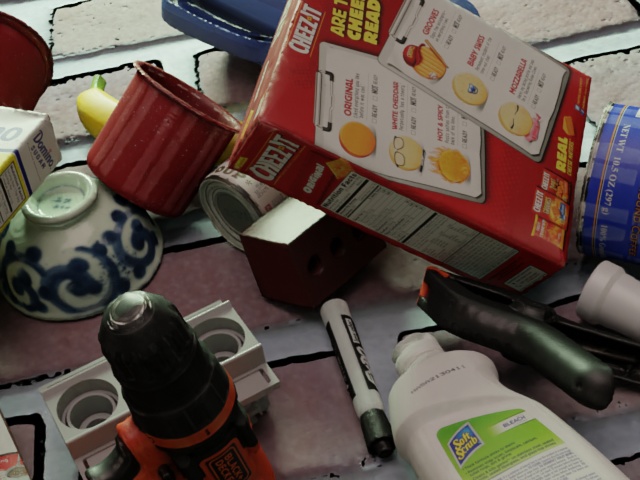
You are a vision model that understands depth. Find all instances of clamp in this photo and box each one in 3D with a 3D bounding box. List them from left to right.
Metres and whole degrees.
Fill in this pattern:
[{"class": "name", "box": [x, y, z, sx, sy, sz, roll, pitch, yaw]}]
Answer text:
[{"class": "clamp", "box": [0.123, 0.057, 0.626, 0.172, 0.039, 0.120, 19, 5, 31]}]

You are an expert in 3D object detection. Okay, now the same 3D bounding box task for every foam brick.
[{"class": "foam brick", "box": [-0.005, 0.001, 0.716, 0.051, 0.053, 0.078, 13, 43, 46]}]

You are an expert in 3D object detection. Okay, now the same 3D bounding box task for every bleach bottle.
[{"class": "bleach bottle", "box": [0.115, 0.134, 0.561, 0.102, 0.068, 0.251, -20, 42, -14]}]

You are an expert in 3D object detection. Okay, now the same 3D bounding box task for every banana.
[{"class": "banana", "box": [-0.127, -0.092, 0.851, 0.198, 0.037, 0.069, 21, 60, 26]}]

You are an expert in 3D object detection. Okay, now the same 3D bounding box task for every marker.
[{"class": "marker", "box": [0.023, 0.084, 0.658, 0.020, 0.020, 0.121, -14, 44, -6]}]

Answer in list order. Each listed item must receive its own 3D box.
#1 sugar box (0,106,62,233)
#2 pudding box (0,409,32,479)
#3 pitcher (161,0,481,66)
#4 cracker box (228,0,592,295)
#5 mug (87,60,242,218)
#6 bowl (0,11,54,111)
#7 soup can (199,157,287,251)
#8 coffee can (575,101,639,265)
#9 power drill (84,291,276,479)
[{"class": "sugar box", "box": [-0.245, -0.020, 0.661, 0.093, 0.048, 0.176, 9, 47, 17]}, {"class": "pudding box", "box": [-0.216, 0.141, 0.612, 0.089, 0.039, 0.114, -15, 40, -27]}, {"class": "pitcher", "box": [0.000, -0.178, 0.861, 0.243, 0.144, 0.149, 32, 86, 31]}, {"class": "cracker box", "box": [0.065, -0.078, 0.700, 0.213, 0.072, 0.164, 24, 57, -12]}, {"class": "mug", "box": [-0.119, -0.075, 0.775, 0.081, 0.093, 0.117, -56, 37, 11]}, {"class": "bowl", "box": [-0.287, -0.113, 0.832, 0.162, 0.162, 0.055, -12, 64, -3]}, {"class": "soup can", "box": [-0.029, -0.045, 0.768, 0.069, 0.068, 0.102, 26, 54, 31]}, {"class": "coffee can", "box": [0.245, -0.026, 0.677, 0.140, 0.103, 0.102, 13, 47, 21]}, {"class": "power drill", "box": [-0.119, 0.127, 0.532, 0.187, 0.184, 0.057, -34, 46, -12]}]
